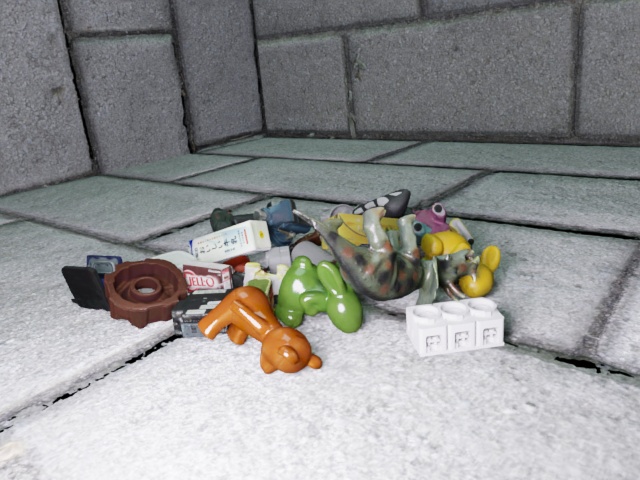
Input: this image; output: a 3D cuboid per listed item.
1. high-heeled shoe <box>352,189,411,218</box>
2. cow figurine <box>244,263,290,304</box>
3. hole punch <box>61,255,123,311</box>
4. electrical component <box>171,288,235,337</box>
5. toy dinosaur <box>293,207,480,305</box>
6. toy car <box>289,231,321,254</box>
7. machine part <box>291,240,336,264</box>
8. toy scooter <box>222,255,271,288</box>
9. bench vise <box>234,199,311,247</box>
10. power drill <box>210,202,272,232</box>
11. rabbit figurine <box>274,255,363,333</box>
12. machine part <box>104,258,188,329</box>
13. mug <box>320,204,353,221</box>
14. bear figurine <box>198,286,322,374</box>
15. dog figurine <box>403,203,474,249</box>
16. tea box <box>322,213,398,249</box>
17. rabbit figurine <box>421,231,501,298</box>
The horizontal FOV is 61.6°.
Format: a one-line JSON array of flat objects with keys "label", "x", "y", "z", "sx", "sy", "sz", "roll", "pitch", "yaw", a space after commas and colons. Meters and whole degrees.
[{"label": "high-heeled shoe", "x": 0.166, "y": -0.098, "z": 1.433, "sx": 0.086, "sy": 0.145, "sz": 0.249, "roll": 35, "pitch": 12, "yaw": -16}, {"label": "cow figurine", "x": -0.085, "y": 0.104, "z": 1.153, "sx": 0.167, "sy": 0.098, "sz": 0.068, "roll": 8, "pitch": 6, "yaw": -14}, {"label": "hole punch", "x": -0.507, "y": 0.094, "z": 1.227, "sx": 0.142, "sy": 0.115, "sz": 0.092, "roll": 1, "pitch": 26, "yaw": 23}, {"label": "electrical component", "x": -0.233, "y": 0.149, "z": 1.087, "sx": 0.115, "sy": 0.058, "sz": 0.134, "roll": -4, "pitch": 19, "yaw": 8}, {"label": "toy dinosaur", "x": 0.119, "y": 0.049, "z": 0.996, "sx": 0.405, "sy": 0.192, "sz": 0.131, "roll": 3, "pitch": -27, "yaw": -37}, {"label": "toy car", "x": -0.003, "y": -0.004, "z": 1.397, "sx": 0.089, "sy": 0.053, "sz": 0.202, "roll": -21, "pitch": -2, "yaw": -39}, {"label": "machine part", "x": -0.003, "y": 0.058, "z": 1.264, "sx": 0.079, "sy": 0.079, "sz": 0.243, "roll": -13, "pitch": 19, "yaw": -22}, {"label": "toy scooter", "x": -0.181, "y": 0.079, "z": 1.263, "sx": 0.184, "sy": 0.075, "sz": 0.135, "roll": 3, "pitch": 18, "yaw": 35}, {"label": "bench vise", "x": -0.144, "y": -0.032, "z": 1.489, "sx": 0.241, "sy": 0.129, "sz": 0.223, "roll": -21, "pitch": -5, "yaw": 31}, {"label": "power drill", "x": -0.252, "y": -0.073, "z": 1.729, "sx": 0.207, "sy": 0.085, "sz": 0.232, "roll": -3, "pitch": 20, "yaw": -6}, {"label": "rabbit figurine", "x": 0.018, "y": 0.106, "z": 1.044, "sx": 0.170, "sy": 0.159, "sz": 0.121, "roll": 25, "pitch": 22, "yaw": 30}, {"label": "machine part", "x": -0.374, "y": 0.110, "z": 1.158, "sx": 0.179, "sy": 0.056, "sz": 0.179, "roll": 9, "pitch": 35, "yaw": -7}, {"label": "mug", "x": 0.055, "y": -0.069, "z": 1.649, "sx": 0.110, "sy": 0.080, "sz": 0.107, "roll": -10, "pitch": 6, "yaw": 1}, {"label": "bear figurine", "x": -0.099, "y": 0.174, "z": 0.929, "sx": 0.196, "sy": 0.132, "sz": 0.120, "roll": 47, "pitch": 11, "yaw": 32}, {"label": "dog figurine", "x": 0.277, "y": -0.013, "z": 1.369, "sx": 0.108, "sy": 0.191, "sz": 0.219, "roll": -46, "pitch": 0, "yaw": -7}, {"label": "tea box", "x": 0.098, "y": -0.014, "z": 1.259, "sx": 0.169, "sy": 0.068, "sz": 0.098, "roll": 5, "pitch": -14, "yaw": -23}, {"label": "rabbit figurine", "x": 0.311, "y": 0.065, "z": 1.157, "sx": 0.162, "sy": 0.121, "sz": 0.173, "roll": -3, "pitch": 30, "yaw": -24}]
